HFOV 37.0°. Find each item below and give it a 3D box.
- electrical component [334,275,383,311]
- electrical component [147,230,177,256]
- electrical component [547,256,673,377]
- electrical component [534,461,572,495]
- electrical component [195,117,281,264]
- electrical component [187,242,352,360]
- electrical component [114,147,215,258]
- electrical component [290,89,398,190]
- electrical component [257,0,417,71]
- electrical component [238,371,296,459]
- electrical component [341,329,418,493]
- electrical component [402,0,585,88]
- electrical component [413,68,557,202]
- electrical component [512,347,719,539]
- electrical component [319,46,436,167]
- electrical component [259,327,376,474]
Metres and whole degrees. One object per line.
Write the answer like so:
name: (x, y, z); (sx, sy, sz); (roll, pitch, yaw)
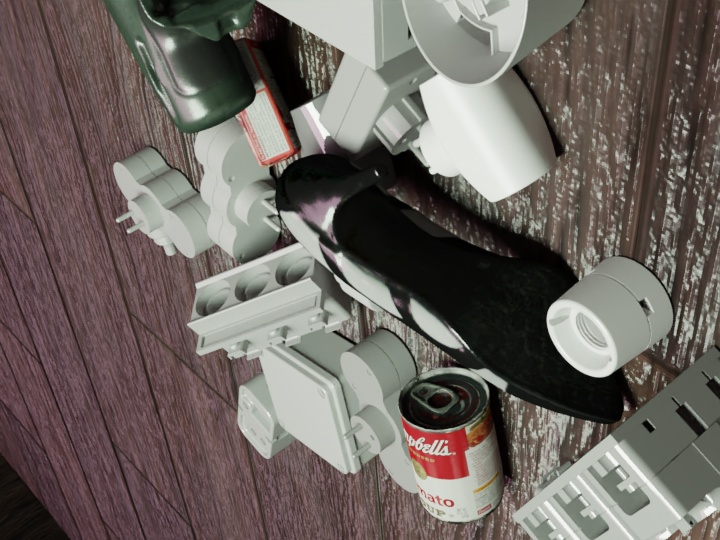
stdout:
electrical component: (0.000, 0.000, 0.813); (0.078, 0.040, 0.040); (33, 144, 39)
electrical component: (-0.204, -0.042, 1.112); (0.035, 0.035, 0.061); (28, 143, 44)
electrical component: (0.139, 0.027, 0.606); (0.055, 0.047, 0.055); (39, 148, 31)
electrical component: (0.156, 0.163, 0.728); (0.064, 0.042, 0.081); (9, 126, 60)
electrical component: (-0.090, -0.058, 0.886); (0.074, 0.052, 0.138); (38, 147, 32)
electrical component: (-0.070, 0.026, 0.874); (0.121, 0.078, 0.063); (-20, 134, 27)
electrical component: (-0.200, -0.059, 1.043); (0.138, 0.074, 0.052); (41, 149, 29)
electrical component: (-0.017, -0.084, 0.751); (0.077, 0.043, 0.079); (62, 160, -11)
electrical component: (-0.019, -0.193, 0.618); (0.150, 0.062, 0.089); (37, 146, 34)
electrical component: (-0.082, 0.137, 1.072); (0.053, 0.059, 0.095); (45, 150, 22)
electrical component: (0.018, 0.125, 0.880); (0.052, 0.074, 0.138); (8, 126, 56)
electrical component: (0.062, -0.148, 0.529); (0.099, 0.064, 0.099); (39, 148, 31)
electrical component: (0.061, -0.077, 0.613); (0.079, 0.043, 0.077); (-23, 102, 50)
electrical component: (0.162, 0.120, 0.618); (0.061, 0.089, 0.150); (50, 152, 15)
electrical component: (0.023, -0.097, 0.666); (0.075, 0.047, 0.083); (51, 152, 11)
electrical component: (-0.032, 0.110, 0.964); (0.109, 0.056, 0.108); (28, 141, 44)
